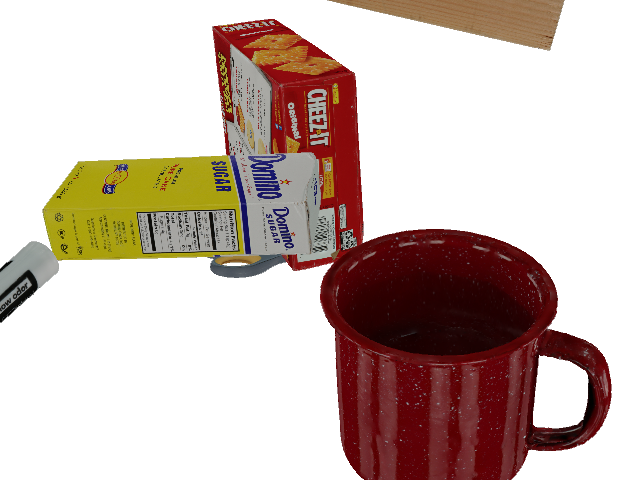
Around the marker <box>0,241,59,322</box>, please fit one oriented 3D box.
[{"bbox_3d":[-0.159,0.042,0.460,0.020,0.020,0.121,0,36,39],"label":"marker"}]

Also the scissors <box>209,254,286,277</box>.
[{"bbox_3d":[-0.032,0.021,1.148,0.202,0.016,0.096,5,22,5],"label":"scissors"}]

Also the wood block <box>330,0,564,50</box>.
[{"bbox_3d":[0.083,-0.221,0.786,0.206,0.090,0.091,15,-27,8],"label":"wood block"}]

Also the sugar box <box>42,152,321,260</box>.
[{"bbox_3d":[-0.090,-0.025,0.733,0.176,0.048,0.093,-4,25,6],"label":"sugar box"}]

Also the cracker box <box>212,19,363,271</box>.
[{"bbox_3d":[-0.031,-0.093,0.944,0.072,0.164,0.214,-11,26,-16],"label":"cracker box"}]

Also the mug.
[{"bbox_3d":[0.059,0.055,0.437,0.117,0.081,0.093,8,33,17],"label":"mug"}]
